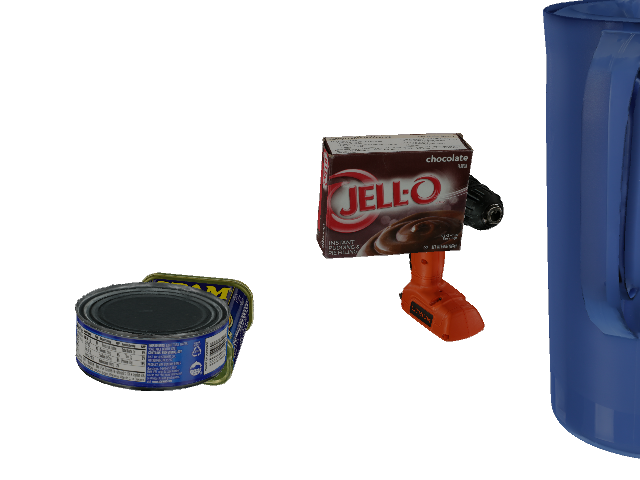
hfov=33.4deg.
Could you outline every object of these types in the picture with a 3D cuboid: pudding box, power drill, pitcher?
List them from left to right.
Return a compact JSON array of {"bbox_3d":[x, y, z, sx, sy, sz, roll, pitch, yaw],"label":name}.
[{"bbox_3d":[0.056,-0.035,0.823,0.113,0.090,0.039,-5,33,-11],"label":"pudding box"},{"bbox_3d":[0.132,0.007,1.118,0.057,0.188,0.185,-14,26,-21],"label":"power drill"},{"bbox_3d":[0.178,-0.007,0.570,0.149,0.243,0.145,-5,17,-12],"label":"pitcher"}]

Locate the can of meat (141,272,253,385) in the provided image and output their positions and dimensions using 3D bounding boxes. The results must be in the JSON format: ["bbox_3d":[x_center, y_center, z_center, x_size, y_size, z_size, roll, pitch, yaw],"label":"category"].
[{"bbox_3d":[-0.114,0.075,0.909,0.102,0.057,0.084,5,30,5],"label":"can of meat"}]

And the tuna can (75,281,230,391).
[{"bbox_3d":[-0.094,0.053,0.598,0.086,0.034,0.086,4,16,-1],"label":"tuna can"}]
